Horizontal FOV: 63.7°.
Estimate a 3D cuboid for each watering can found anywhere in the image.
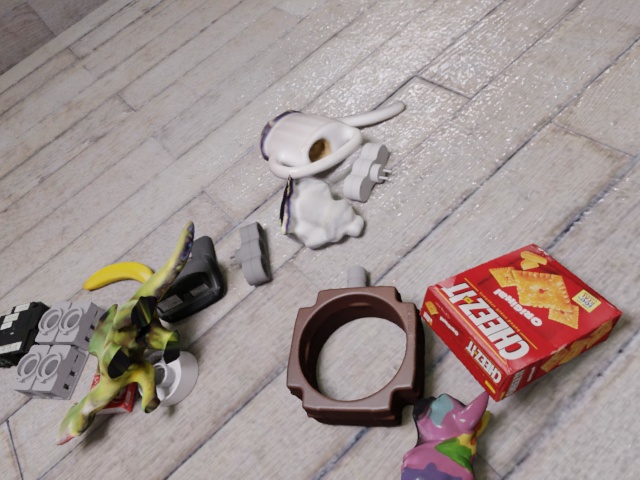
[{"bbox_3d":[0.012,-0.235,1.140,0.226,0.102,0.352,24,50,40],"label":"watering can"}]

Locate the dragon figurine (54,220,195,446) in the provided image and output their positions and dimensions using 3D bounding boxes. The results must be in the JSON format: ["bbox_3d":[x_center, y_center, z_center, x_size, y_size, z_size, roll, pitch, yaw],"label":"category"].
[{"bbox_3d":[-0.351,0.159,0.918,0.242,0.417,0.120,-3,-29,43],"label":"dragon figurine"}]

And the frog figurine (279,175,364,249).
[{"bbox_3d":[0.003,-0.051,1.010,0.159,0.140,0.120,9,-28,-13],"label":"frog figurine"}]
